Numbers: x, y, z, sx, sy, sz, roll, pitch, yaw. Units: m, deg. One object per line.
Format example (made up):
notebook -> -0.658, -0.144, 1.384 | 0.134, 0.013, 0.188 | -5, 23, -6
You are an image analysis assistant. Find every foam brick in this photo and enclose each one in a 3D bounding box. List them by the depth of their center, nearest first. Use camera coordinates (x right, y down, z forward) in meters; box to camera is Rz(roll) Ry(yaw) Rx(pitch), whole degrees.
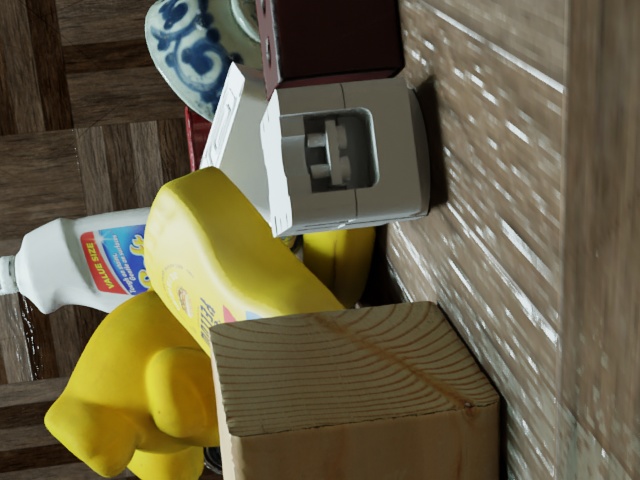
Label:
foam brick -> 0.001, -0.102, 0.445 | 0.053, 0.051, 0.078 | 170, 94, -83

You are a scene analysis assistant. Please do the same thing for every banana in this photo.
banana -> 0.008, -0.010, 0.539 | 0.198, 0.037, 0.069 | 91, 174, -50

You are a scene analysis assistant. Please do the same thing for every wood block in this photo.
wood block -> 0.014, 0.138, 0.404 | 0.091, 0.090, 0.206 | -116, 21, -69

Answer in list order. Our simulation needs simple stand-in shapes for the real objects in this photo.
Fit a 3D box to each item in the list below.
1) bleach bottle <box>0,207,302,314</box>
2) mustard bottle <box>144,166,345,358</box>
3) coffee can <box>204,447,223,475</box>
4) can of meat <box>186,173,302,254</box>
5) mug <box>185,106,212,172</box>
bleach bottle -> -0.140, 0.024, 0.880 | 0.068, 0.250, 0.102 | 170, 94, -83
mustard bottle -> -0.016, 0.054, 0.517 | 0.192, 0.058, 0.096 | 46, 147, 33
coffee can -> -0.060, 0.120, 0.927 | 0.103, 0.102, 0.140 | 91, 170, -47
can of meat -> -0.060, -0.018, 0.811 | 0.084, 0.102, 0.057 | 113, 148, -72
mug -> -0.072, -0.065, 0.937 | 0.093, 0.081, 0.117 | -105, 11, -51
